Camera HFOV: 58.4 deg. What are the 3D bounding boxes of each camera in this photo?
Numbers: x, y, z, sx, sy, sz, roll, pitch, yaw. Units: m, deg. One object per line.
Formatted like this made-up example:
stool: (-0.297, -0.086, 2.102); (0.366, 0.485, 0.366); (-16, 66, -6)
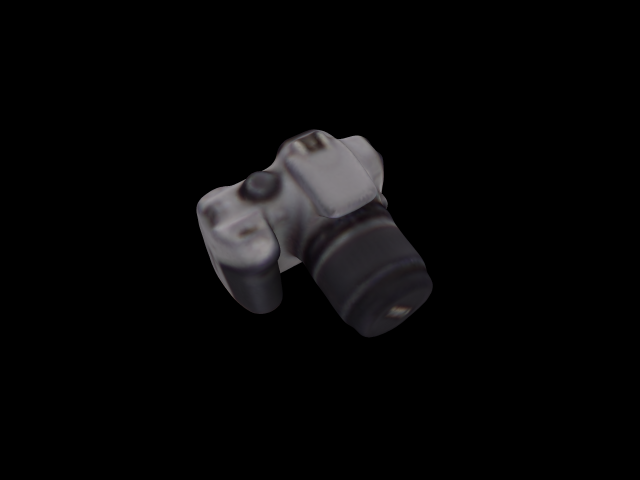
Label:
camera: (0.004, 0.001, 0.400); (0.143, 0.101, 0.136); (-28, 62, -16)
